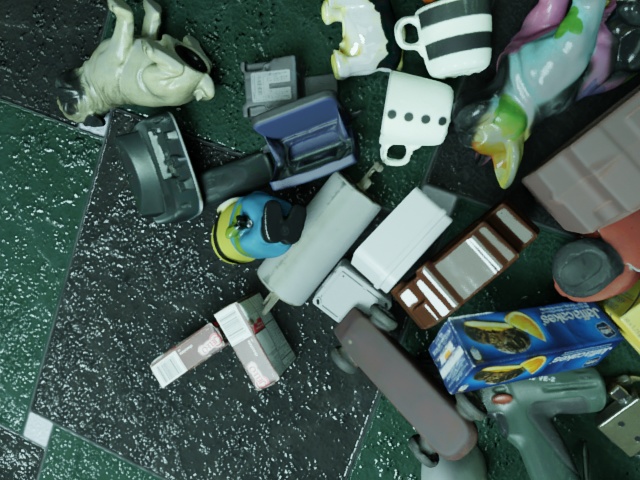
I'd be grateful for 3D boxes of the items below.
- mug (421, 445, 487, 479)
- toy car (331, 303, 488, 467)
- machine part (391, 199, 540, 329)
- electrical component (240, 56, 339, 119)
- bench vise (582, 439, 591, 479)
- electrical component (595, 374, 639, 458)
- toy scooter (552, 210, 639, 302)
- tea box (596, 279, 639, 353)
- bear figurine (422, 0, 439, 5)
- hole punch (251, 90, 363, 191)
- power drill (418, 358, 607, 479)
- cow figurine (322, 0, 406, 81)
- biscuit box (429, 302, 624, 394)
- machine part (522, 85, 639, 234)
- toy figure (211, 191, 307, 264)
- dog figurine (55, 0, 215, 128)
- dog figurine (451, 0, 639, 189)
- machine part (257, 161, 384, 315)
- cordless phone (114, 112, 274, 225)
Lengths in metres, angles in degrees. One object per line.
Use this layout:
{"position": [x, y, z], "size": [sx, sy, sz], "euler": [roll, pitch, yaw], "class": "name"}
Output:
{"position": [0.156, 0.309, 0.658], "size": [0.081, 0.107, 0.109], "euler": [35, 100, 9], "class": "mug"}
{"position": [0.096, 0.158, 0.613], "size": [0.202, 0.053, 0.089], "euler": [44, 103, 30], "class": "toy car"}
{"position": [0.161, 0.024, 0.601], "size": [0.179, 0.179, 0.056], "euler": [-42, 82, 13], "class": "machine part"}
{"position": [-0.039, -0.193, 0.688], "size": [0.119, 0.048, 0.074], "euler": [2, 96, 14], "class": "electrical component"}
{"position": [0.399, 0.336, 0.575], "size": [0.223, 0.129, 0.240], "euler": [53, 137, -4], "class": "bench vise"}
{"position": [0.373, 0.207, 0.630], "size": [0.102, 0.045, 0.078], "euler": [37, 113, 8], "class": "electrical component"}
{"position": [0.348, 0.002, 0.588], "size": [0.184, 0.135, 0.075], "euler": [-47, 59, 30], "class": "toy scooter"}
{"position": [0.397, 0.122, 0.589], "size": [0.068, 0.098, 0.169], "euler": [-40, 84, 13], "class": "tea box"}
{"position": [0.134, -0.367, 0.592], "size": [0.120, 0.132, 0.195], "euler": [-15, 98, 10], "class": "bear figurine"}
{"position": [-0.010, -0.111, 0.652], "size": [0.142, 0.115, 0.092], "euler": [-21, 84, 13], "class": "hole punch"}
{"position": [0.216, 0.225, 0.611], "size": [0.232, 0.207, 0.085], "euler": [-7, 136, 6], "class": "power drill"}
{"position": [0.052, -0.281, 0.645], "size": [0.098, 0.068, 0.167], "euler": [-8, 97, -2], "class": "cow figurine"}
{"position": [0.225, 0.112, 0.583], "size": [0.203, 0.059, 0.062], "euler": [-5, 138, -20], "class": "biscuit box"}
{"position": [0.313, -0.095, 0.534], "size": [0.201, 0.201, 0.087], "euler": [-41, 84, 13], "class": "machine part"}
{"position": [-0.083, -0.012, 0.655], "size": [0.082, 0.180, 0.089], "euler": [36, 76, -24], "class": "toy figure"}
{"position": [-0.250, -0.200, 0.721], "size": [0.172, 0.121, 0.190], "euler": [49, 117, 8], "class": "dog figurine"}
{"position": [0.253, -0.162, 0.591], "size": [0.191, 0.109, 0.219], "euler": [11, 118, -18], "class": "dog figurine"}
{"position": [-0.001, -0.002, 0.682], "size": [0.079, 0.079, 0.243], "euler": [39, 102, 7], "class": "machine part"}
{"position": [-0.162, -0.108, 0.719], "size": [0.184, 0.089, 0.146], "euler": [-18, 92, 3], "class": "cordless phone"}
